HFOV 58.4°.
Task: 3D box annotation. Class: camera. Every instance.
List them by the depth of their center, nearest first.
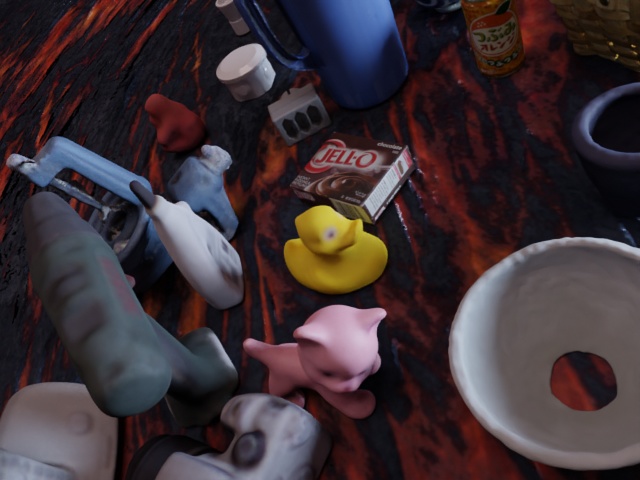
[{"bbox_3d":[-0.084,0.183,0.447,0.136,0.101,0.143,9,59,34],"label":"camera"}]

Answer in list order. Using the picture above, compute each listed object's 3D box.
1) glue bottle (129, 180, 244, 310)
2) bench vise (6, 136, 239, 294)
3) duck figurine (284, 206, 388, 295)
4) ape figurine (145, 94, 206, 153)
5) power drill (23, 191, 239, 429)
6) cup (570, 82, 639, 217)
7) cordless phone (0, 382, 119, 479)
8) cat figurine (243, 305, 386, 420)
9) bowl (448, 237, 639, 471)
[{"bbox_3d":[-0.134,-0.002,0.578,0.037,0.174,0.078,-23,46,11],"label":"glue bottle"},{"bbox_3d":[-0.209,-0.054,0.630,0.121,0.220,0.207,27,70,41],"label":"bench vise"},{"bbox_3d":[0.005,0.002,0.558,0.104,0.086,0.077,-3,53,28],"label":"duck figurine"},{"bbox_3d":[-0.215,-0.172,0.822,0.075,0.092,0.078,5,57,33],"label":"ape figurine"},{"bbox_3d":[-0.166,0.075,0.507,0.075,0.209,0.228,-40,45,-5],"label":"power drill"},{"bbox_3d":[0.268,-0.064,0.459,0.117,0.095,0.092,4,56,32],"label":"cup"},{"bbox_3d":[-0.265,0.176,0.495,0.094,0.186,0.147,-24,46,10],"label":"cordless phone"},{"bbox_3d":[-0.001,0.092,0.464,0.127,0.118,0.067,-6,51,25],"label":"cat figurine"},{"bbox_3d":[0.179,0.085,0.399,0.167,0.075,0.167,-15,48,18],"label":"bowl"}]
